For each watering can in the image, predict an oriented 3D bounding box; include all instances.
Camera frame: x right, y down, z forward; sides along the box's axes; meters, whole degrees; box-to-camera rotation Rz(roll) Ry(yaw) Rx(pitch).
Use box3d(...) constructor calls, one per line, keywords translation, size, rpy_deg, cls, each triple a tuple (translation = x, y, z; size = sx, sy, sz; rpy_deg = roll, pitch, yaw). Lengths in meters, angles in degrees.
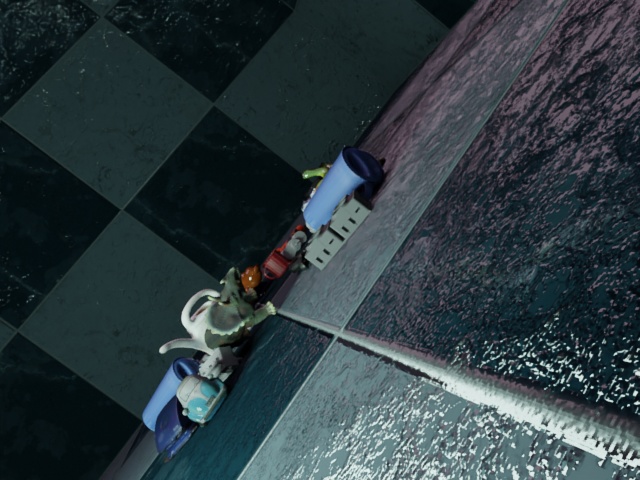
box3d(translation=(-0.387, 0.314, 1.721), size=(0.103, 0.222, 0.355), rpy_deg=(-29, 18, 30), cls="watering can")

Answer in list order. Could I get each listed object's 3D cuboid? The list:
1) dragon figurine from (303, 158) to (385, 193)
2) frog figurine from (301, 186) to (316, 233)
box3d(translation=(0.107, -0.211, 1.631), size=(0.416, 0.121, 0.242), rpy_deg=(-30, 16, -38), cls="dragon figurine")
box3d(translation=(0.006, -0.092, 1.820), size=(0.136, 0.121, 0.163), rpy_deg=(-42, 45, 20), cls="frog figurine")
